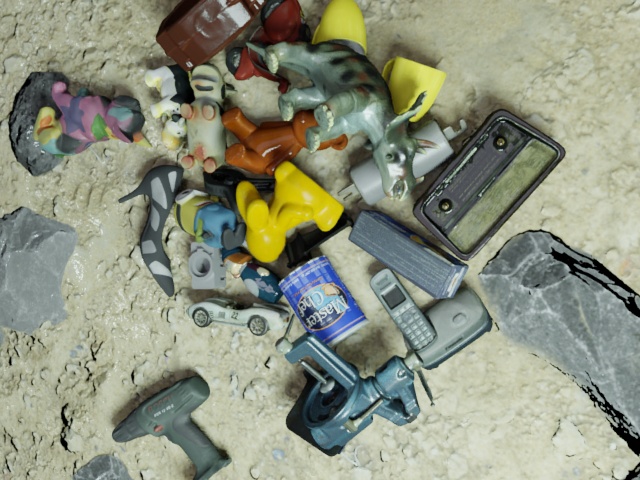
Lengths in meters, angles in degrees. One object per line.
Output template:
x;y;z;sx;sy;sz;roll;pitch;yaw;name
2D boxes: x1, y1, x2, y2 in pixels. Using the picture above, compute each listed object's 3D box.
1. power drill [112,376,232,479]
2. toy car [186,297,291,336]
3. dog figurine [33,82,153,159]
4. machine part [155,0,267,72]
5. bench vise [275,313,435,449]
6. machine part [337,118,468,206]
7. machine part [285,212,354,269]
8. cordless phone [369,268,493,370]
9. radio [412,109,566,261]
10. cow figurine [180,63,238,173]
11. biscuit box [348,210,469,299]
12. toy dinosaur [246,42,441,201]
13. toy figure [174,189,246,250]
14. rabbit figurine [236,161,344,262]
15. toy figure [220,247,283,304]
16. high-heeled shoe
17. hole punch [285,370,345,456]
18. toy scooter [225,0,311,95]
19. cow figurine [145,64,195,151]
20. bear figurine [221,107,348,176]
-0.281;0.392;1.049;0.232;0.086;0.207;-42;69;11;power drill
-0.154;0.139;1.008;0.202;0.073;0.056;5;94;19;toy car
-0.458;-0.225;1.104;0.219;0.108;0.191;31;98;14;dog figurine
-0.195;-0.410;0.974;0.201;0.087;0.201;-34;34;13;machine part
0.038;0.216;0.834;0.223;0.129;0.240;-39;109;23;bench vise
0.139;-0.131;0.914;0.243;0.079;0.079;-30;80;15;machine part
-0.002;-0.003;0.961;0.139;0.084;0.039;-29;115;9;machine part
0.181;0.105;0.894;0.146;0.088;0.184;-39;73;14;cordless phone
0.267;-0.089;0.871;0.131;0.073;0.229;43;101;14;radio
-0.209;-0.233;1.020;0.086;0.127;0.194;4;106;9;cow figurine
0.140;0.018;0.883;0.203;0.059;0.062;36;110;36;biscuit box
0.037;-0.246;0.869;0.192;0.131;0.405;-19;58;-20;toy dinosaur
-0.212;-0.034;1.005;0.180;0.082;0.089;34;104;36;toy figure
-0.068;-0.039;0.921;0.173;0.162;0.122;-51;43;10;rabbit figurine
-0.133;0.057;1.009;0.155;0.058;0.064;36;113;14;toy figure
-0.299;-0.022;1.079;0.145;0.086;0.248;-25;98;-13;high-heeled shoe
0.014;0.308;0.952;0.142;0.092;0.116;29;74;20;hole punch
-0.080;-0.348;0.995;0.184;0.075;0.135;-46;77;16;toy scooter
-0.281;-0.266;1.066;0.098;0.068;0.167;-15;85;12;cow figurine
-0.060;-0.190;0.957;0.196;0.131;0.120;-18;64;24;bear figurine
